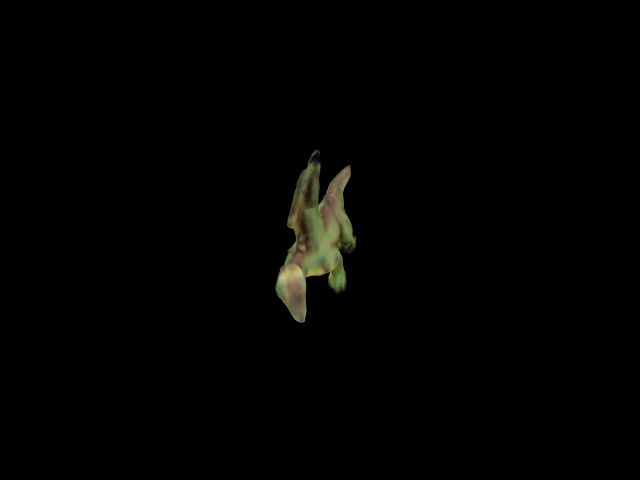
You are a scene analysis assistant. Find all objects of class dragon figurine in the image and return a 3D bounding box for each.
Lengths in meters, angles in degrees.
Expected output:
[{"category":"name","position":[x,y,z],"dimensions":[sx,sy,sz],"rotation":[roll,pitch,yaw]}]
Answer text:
[{"category":"dragon figurine","position":[0.003,-0.043,0.850],"dimensions":[0.122,0.420,0.237],"rotation":[9,-34,7]}]
